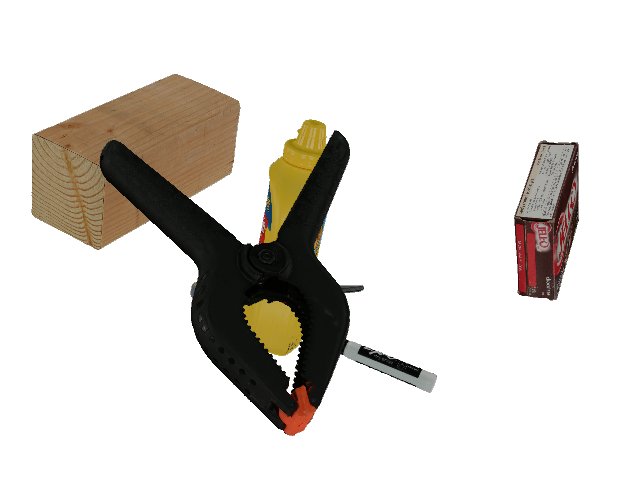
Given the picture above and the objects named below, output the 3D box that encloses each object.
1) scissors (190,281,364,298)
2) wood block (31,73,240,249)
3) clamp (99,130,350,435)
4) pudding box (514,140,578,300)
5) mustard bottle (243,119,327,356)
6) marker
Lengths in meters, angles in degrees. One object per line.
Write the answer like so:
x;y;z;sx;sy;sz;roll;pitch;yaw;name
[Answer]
-0.045;0.068;1.197;0.201;0.016;0.096;3;25;-7;scissors
-0.178;-0.084;1.054;0.090;0.091;0.205;26;35;22;wood block
-0.047;0.015;0.642;0.164;0.210;0.036;1;-34;-16;clamp
0.197;-0.019;0.924;0.039;0.090;0.113;6;43;19;pudding box
-0.023;-0.007;0.885;0.058;0.192;0.096;13;23;0;mustard bottle
0.055;0.117;1.043;0.121;0.020;0.020;22;5;13;marker
